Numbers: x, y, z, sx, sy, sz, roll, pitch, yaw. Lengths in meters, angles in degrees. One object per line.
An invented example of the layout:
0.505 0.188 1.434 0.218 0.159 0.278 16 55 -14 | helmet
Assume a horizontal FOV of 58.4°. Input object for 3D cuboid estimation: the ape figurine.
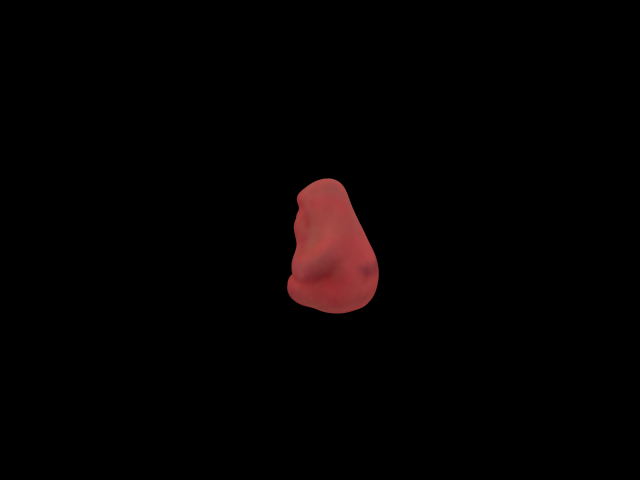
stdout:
0.004 0.001 0.400 0.076 0.092 0.078 11 23 27 | ape figurine
